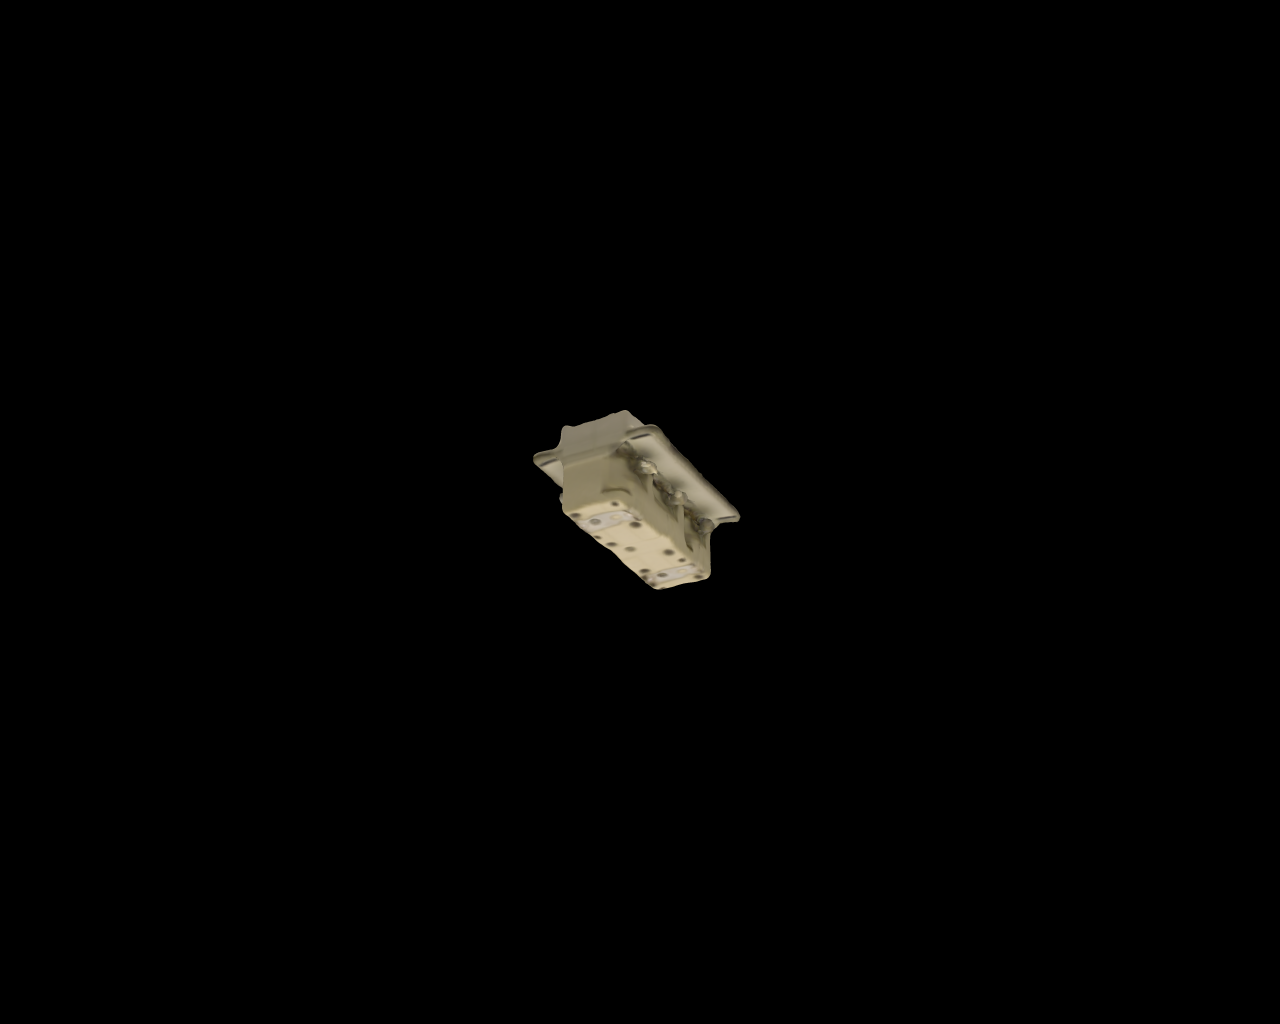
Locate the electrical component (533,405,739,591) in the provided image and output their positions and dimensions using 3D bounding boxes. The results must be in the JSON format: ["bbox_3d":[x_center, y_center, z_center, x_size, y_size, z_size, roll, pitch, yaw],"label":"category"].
[{"bbox_3d":[0.001,-0.003,0.650,0.078,0.063,0.121,-14,-32,24],"label":"electrical component"}]
